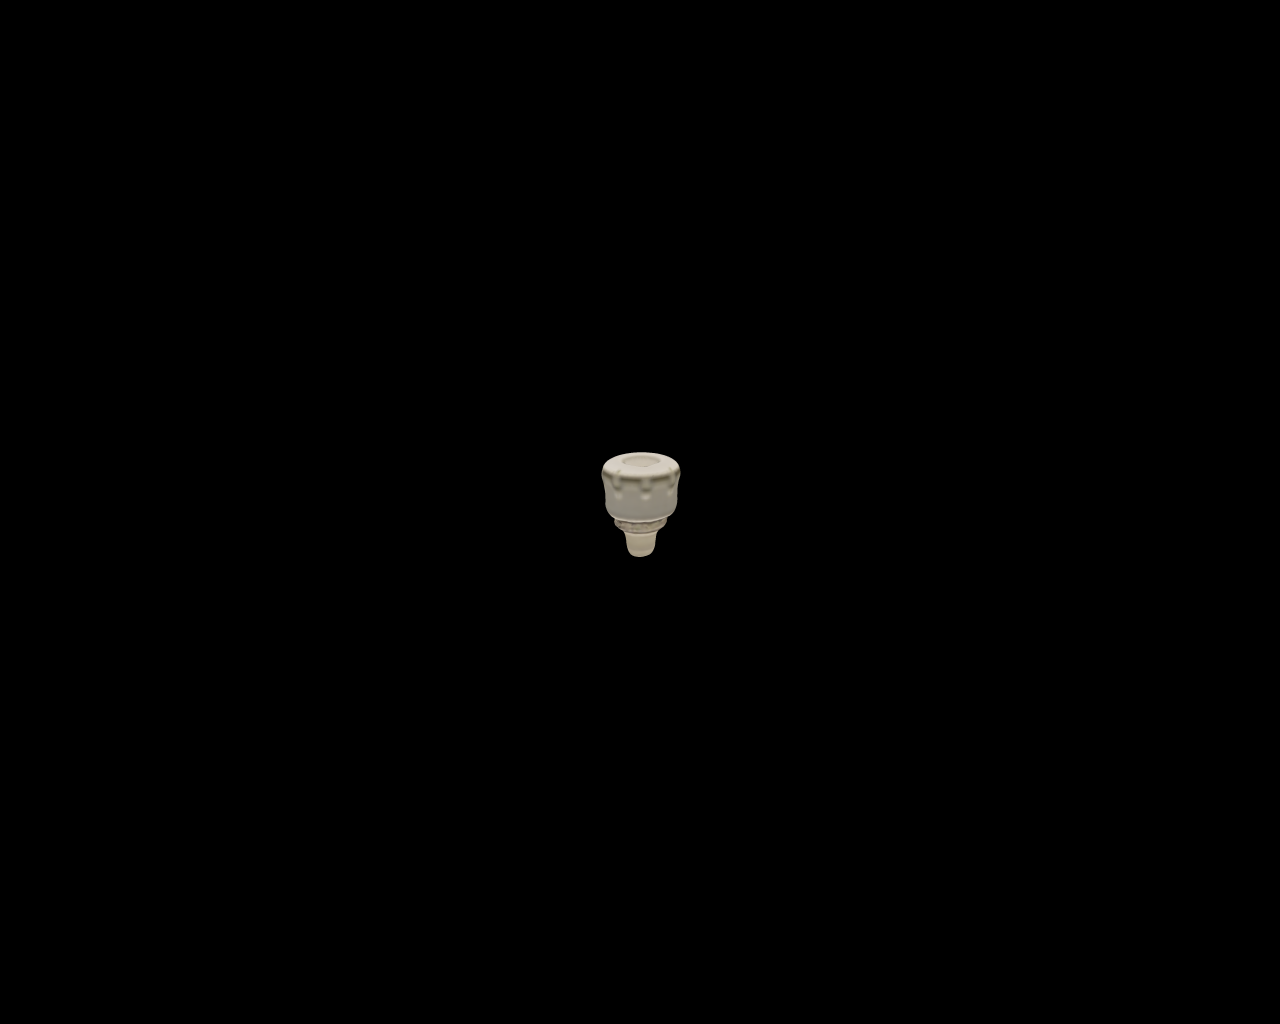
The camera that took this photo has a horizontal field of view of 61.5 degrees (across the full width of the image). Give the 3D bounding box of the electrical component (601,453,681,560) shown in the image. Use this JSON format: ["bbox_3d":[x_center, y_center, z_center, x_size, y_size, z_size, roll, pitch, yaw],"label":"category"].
[{"bbox_3d":[0.001,-0.003,0.650,0.048,0.062,0.048,0,17,0],"label":"electrical component"}]
